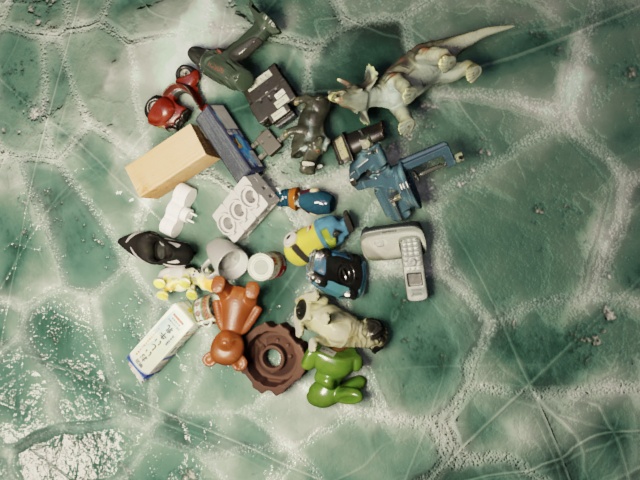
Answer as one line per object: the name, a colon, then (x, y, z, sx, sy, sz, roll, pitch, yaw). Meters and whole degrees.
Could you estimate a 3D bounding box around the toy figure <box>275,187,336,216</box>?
toy figure: (-0.041, -0.094, 1.288, 0.155, 0.057, 0.064, 10, 86, 19)

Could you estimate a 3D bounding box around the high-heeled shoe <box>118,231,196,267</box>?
high-heeled shoe: (-0.424, 0.024, 1.338, 0.249, 0.145, 0.086, 6, 91, 12)

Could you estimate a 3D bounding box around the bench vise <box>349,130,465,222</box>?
bench vise: (0.191, -0.158, 1.179, 0.241, 0.129, 0.223, -21, 107, 18)

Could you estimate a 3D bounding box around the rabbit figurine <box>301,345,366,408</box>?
rabbit figurine: (0.031, 0.322, 1.265, 0.159, 0.121, 0.170, 18, 113, 6)

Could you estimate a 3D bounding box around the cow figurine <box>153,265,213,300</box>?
cow figurine: (-0.325, 0.097, 1.351, 0.167, 0.098, 0.068, -3, 124, 9)

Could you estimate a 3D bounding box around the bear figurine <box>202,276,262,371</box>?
bear figurine: (-0.211, 0.199, 1.260, 0.120, 0.131, 0.196, 11, 65, 5)

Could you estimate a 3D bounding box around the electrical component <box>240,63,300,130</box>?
electrical component: (-0.114, -0.338, 1.302, 0.115, 0.058, 0.134, -31, 83, 15)

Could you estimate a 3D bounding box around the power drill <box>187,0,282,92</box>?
power drill: (-0.207, -0.473, 1.299, 0.207, 0.086, 0.232, -43, 58, 1)

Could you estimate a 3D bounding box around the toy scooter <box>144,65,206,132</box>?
toy scooter: (-0.347, -0.338, 1.351, 0.135, 0.075, 0.184, 43, 95, 10)

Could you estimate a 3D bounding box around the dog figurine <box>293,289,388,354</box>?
dog figurine: (0.048, 0.189, 1.250, 0.121, 0.190, 0.172, -59, 39, 27)

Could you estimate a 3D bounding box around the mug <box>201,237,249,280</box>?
mug: (-0.241, 0.047, 1.309, 0.109, 0.080, 0.107, -42, 40, -7)

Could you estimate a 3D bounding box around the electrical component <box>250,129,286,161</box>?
electrical component: (-0.126, -0.241, 1.324, 0.094, 0.021, 0.063, -39, 81, 12)

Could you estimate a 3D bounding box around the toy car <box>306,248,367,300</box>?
toy car: (0.024, 0.081, 1.244, 0.103, 0.161, 0.109, -18, 61, 54)

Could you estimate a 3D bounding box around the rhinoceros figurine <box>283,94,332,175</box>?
rhinoceros figurine: (-0.021, -0.248, 1.266, 0.112, 0.073, 0.190, 13, 92, 20)

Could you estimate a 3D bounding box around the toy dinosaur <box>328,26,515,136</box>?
toy dinosaur: (0.211, -0.369, 1.189, 0.405, 0.131, 0.192, -33, 48, -3)

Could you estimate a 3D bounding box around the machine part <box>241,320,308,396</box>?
machine part: (-0.113, 0.285, 1.312, 0.180, 0.056, 0.179, 0, 91, 15)

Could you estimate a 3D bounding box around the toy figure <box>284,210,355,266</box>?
toy figure: (-0.003, -0.003, 1.268, 0.180, 0.082, 0.089, -23, 83, 11)

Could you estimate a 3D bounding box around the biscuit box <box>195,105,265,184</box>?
biscuit box: (-0.220, -0.234, 1.320, 0.063, 0.059, 0.202, -38, 81, 33)

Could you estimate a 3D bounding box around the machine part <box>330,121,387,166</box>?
machine part: (0.093, -0.233, 1.264, 0.139, 0.039, 0.084, -26, 77, 15)

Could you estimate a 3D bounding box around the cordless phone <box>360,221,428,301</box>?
cordless phone: (0.174, 0.052, 1.226, 0.147, 0.089, 0.184, -8, 93, 14)
